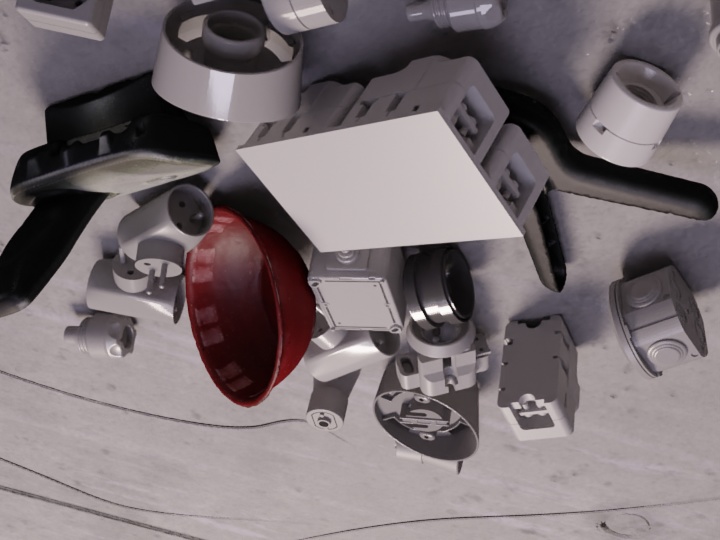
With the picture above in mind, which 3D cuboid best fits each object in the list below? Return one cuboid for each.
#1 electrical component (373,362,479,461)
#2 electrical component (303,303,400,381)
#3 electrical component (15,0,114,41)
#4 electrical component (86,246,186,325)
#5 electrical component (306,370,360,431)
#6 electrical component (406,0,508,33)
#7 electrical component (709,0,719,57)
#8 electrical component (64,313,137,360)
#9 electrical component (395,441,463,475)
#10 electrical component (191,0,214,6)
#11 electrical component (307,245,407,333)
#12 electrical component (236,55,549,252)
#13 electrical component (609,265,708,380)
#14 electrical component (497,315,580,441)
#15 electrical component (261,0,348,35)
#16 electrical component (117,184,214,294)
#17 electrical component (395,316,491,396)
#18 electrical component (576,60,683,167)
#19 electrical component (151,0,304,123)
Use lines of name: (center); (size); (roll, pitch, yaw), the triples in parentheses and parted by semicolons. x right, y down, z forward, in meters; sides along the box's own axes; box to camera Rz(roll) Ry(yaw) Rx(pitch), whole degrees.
electrical component: (0.061, 0.125, 0.970); (0.099, 0.064, 0.099); (7, 139, 7)
electrical component: (-0.019, 0.055, 0.928); (0.077, 0.044, 0.079); (-25, 126, 35)
electrical component: (-0.175, -0.189, 0.681); (0.047, 0.083, 0.075); (12, 177, 1)
electrical component: (-0.192, 0.007, 0.920); (0.077, 0.044, 0.079); (11, 139, 3)
electrical component: (-0.027, 0.113, 0.979); (0.044, 0.065, 0.044); (7, 138, 7)
electrical component: (0.059, -0.165, 0.669); (0.061, 0.035, 0.035); (-4, 136, 22)
electrical component: (0.268, -0.135, 0.629); (0.113, 0.057, 0.078); (33, 135, -21)
electrical component: (-0.243, 0.061, 0.995); (0.062, 0.043, 0.043); (1, 137, 16)
electrical component: (0.067, 0.171, 1.039); (0.065, 0.044, 0.044); (8, 139, 14)
electrical component: (-0.096, -0.204, 0.643); (0.042, 0.063, 0.081); (-7, 135, 23)
electrical component: (0.000, 0.000, 0.839); (0.062, 0.061, 0.096); (1, 148, 15)
electrical component: (0.021, -0.074, 0.724); (0.186, 0.060, 0.105); (-3, 136, 45)
electrical component: (0.227, 0.039, 0.820); (0.051, 0.080, 0.080); (-23, 128, 28)
electrical component: (0.149, 0.091, 0.890); (0.050, 0.089, 0.055); (-10, 134, 25)
electrical component: (-0.035, -0.206, 0.633); (0.074, 0.052, 0.138); (-8, 135, 23)
electrical component: (-0.156, -0.020, 0.846); (0.043, 0.079, 0.077); (21, 152, -36)
electrical component: (0.069, 0.064, 0.903); (0.078, 0.058, 0.057); (-13, 133, -7)
electrical component: (0.175, -0.102, 0.694); (0.055, 0.055, 0.047); (19, 135, -6)
electrical component: (-0.085, -0.132, 0.699); (0.099, 0.099, 0.064); (14, 133, -1)
